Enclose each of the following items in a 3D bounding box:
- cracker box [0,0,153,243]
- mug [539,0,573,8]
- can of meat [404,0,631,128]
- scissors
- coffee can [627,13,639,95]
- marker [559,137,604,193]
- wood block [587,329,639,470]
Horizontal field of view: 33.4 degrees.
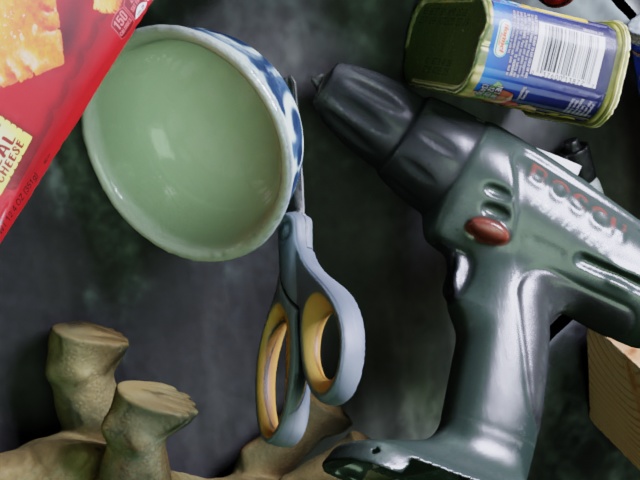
[{"bbox_3d":[-0.167,-0.116,0.402,0.164,0.072,0.213,-62,143,-18],"label":"cracker box"},{"bbox_3d":[0.096,-0.181,0.553,0.081,0.093,0.117,1,132,-15],"label":"mug"},{"bbox_3d":[0.102,-0.099,0.576,0.083,0.102,0.057,9,98,-19],"label":"can of meat"},{"bbox_3d":[-0.003,0.001,0.529,0.016,0.096,0.202,12,76,-29],"label":"scissors"},{"bbox_3d":[0.246,-0.071,0.635,0.102,0.103,0.140,-22,111,-13],"label":"coffee can"},{"bbox_3d":[0.176,-0.010,0.671,0.020,0.020,0.121,-29,112,-11],"label":"marker"},{"bbox_3d":[0.284,0.069,0.684,0.206,0.090,0.091,-22,127,-14],"label":"wood block"}]
